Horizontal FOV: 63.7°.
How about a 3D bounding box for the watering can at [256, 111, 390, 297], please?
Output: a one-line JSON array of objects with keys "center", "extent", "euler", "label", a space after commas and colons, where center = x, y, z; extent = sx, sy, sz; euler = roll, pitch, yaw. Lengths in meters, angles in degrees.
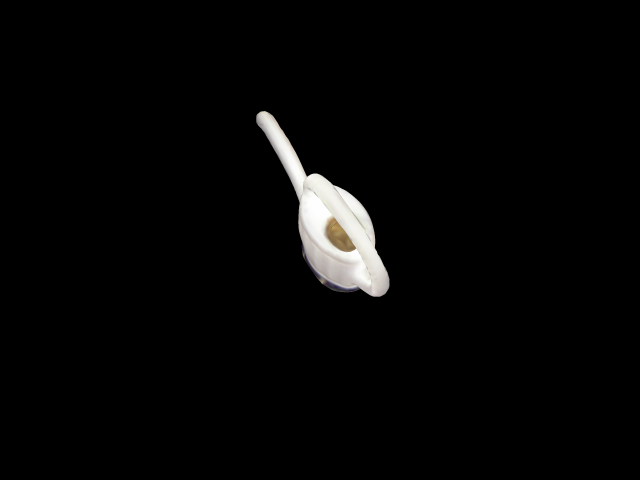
[{"center": [0.003, -0.043, 0.850], "extent": [0.105, 0.352, 0.220], "euler": [-30, -22, -13], "label": "watering can"}]
